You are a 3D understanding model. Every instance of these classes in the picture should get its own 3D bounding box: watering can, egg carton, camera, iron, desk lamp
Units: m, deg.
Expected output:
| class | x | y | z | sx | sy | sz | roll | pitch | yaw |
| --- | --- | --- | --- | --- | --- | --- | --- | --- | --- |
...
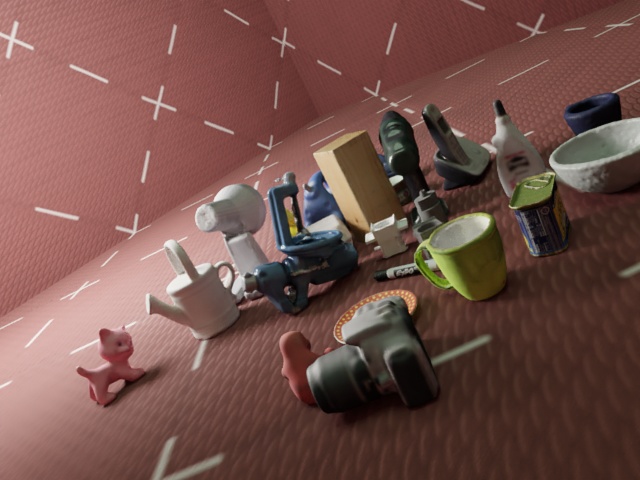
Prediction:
| class | x | y | z | sx | sy | sz | roll | pitch | yaw |
| --- | --- | --- | --- | --- | --- | --- | --- | --- | --- |
| watering can | -0.247 | 0.090 | 1.095 | 0.100 | 0.194 | 0.173 | -11 | 23 | 43 |
| egg carton | 0.011 | 0.004 | 1.174 | 0.107 | 0.069 | 0.150 | -27 | 17 | 0 |
| camera | 0.052 | 0.133 | 0.672 | 0.136 | 0.101 | 0.143 | -25 | 17 | 6 |
| iron | 0.021 | -0.108 | 1.365 | 0.118 | 0.141 | 0.258 | -20 | 18 | 21 |
| desk lamp | -0.176 | -0.002 | 1.227 | 0.117 | 0.214 | 0.203 | -21 | 18 | 20 |

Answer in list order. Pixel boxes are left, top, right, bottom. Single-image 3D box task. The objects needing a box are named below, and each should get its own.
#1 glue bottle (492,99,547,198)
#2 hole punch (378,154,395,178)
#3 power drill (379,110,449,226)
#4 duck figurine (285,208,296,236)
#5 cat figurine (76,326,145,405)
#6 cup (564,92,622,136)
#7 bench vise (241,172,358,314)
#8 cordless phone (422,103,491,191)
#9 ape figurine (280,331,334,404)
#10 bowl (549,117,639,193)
| class | x | y | z | sx | sy | sz | roll | pitch | yaw |
| --- | --- | --- | --- | --- | --- | --- | --- | --- | --- |
| glue bottle | 0.333 | -0.162 | 0.994 | 0.078 | 0.173 | 0.037 | -21 | 18 | 20 |
| hole punch | 0.148 | -0.162 | 1.420 | 0.109 | 0.091 | 0.100 | -34 | 18 | -22 |
| power drill | 0.173 | -0.139 | 1.109 | 0.075 | 0.209 | 0.229 | -23 | 17 | 12 |
| duck figurine | -0.081 | -0.034 | 1.397 | 0.077 | 0.086 | 0.104 | -21 | 18 | 19 |
| cat figurine | -0.390 | 0.220 | 1.061 | 0.067 | 0.118 | 0.128 | -9 | 25 | 46 |
| cup | 0.482 | -0.200 | 1.014 | 0.092 | 0.095 | 0.117 | -29 | 17 | -5 |
| bench vise | -0.050 | 0.006 | 0.999 | 0.208 | 0.220 | 0.121 | -39 | 21 | -34 |
| cordless phone | 0.281 | -0.214 | 1.207 | 0.094 | 0.185 | 0.148 | -16 | 20 | 34 |
| ape figurine | -0.020 | 0.156 | 0.731 | 0.077 | 0.092 | 0.076 | -18 | 19 | 29 |
| bowl | 0.442 | -0.118 | 0.869 | 0.167 | 0.075 | 0.167 | -25 | 17 | 8 |
